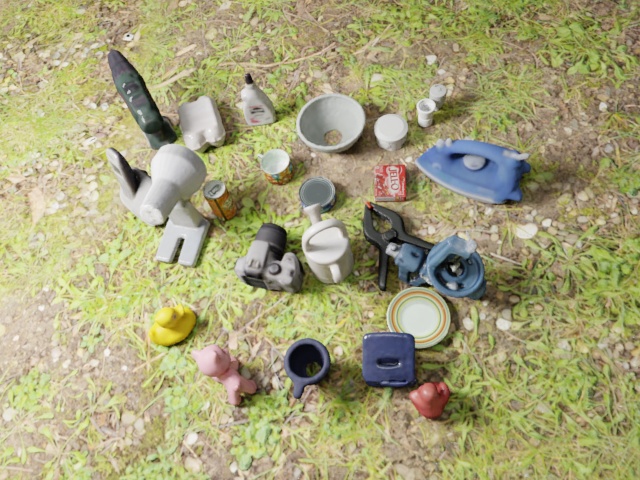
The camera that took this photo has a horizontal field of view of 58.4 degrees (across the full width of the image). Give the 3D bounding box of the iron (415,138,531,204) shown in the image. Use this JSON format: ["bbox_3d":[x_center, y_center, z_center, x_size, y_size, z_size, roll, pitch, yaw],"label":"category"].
[{"bbox_3d":[0.336,-0.177,1.273,0.257,0.141,0.119,16,67,15],"label":"iron"}]

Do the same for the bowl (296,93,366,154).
[{"bbox_3d":[0.030,-0.271,1.396,0.167,0.075,0.167,-3,64,6],"label":"bowl"}]

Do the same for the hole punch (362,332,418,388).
[{"bbox_3d":[0.138,0.237,1.126,0.108,0.091,0.101,-1,64,7],"label":"hole punch"}]

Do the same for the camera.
[{"bbox_3d":[-0.104,0.032,1.252,0.143,0.101,0.137,10,66,12],"label":"camera"}]

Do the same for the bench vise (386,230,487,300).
[{"bbox_3d":[0.232,0.048,1.133,0.207,0.220,0.121,1,64,8],"label":"bench vise"}]

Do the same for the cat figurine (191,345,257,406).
[{"bbox_3d":[-0.194,0.260,1.143,0.067,0.118,0.127,-41,66,-12],"label":"cat figurine"}]

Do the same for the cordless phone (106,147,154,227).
[{"bbox_3d":[-0.423,-0.126,1.323,0.147,0.185,0.094,33,73,21],"label":"cordless phone"}]

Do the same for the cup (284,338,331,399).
[{"bbox_3d":[-0.023,0.263,1.132,0.091,0.095,0.118,11,66,13],"label":"cup"}]

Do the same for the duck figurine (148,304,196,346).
[{"bbox_3d":[-0.323,0.175,1.219,0.104,0.086,0.077,-34,65,-9],"label":"duck figurine"}]

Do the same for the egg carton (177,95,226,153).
[{"bbox_3d":[-0.302,-0.295,1.454,0.107,0.069,0.150,-21,63,-3],"label":"egg carton"}]

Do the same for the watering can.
[{"bbox_3d":[0.009,0.005,1.198,0.101,0.194,0.172,-39,66,-11],"label":"watering can"}]

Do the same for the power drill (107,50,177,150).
[{"bbox_3d":[-0.435,-0.328,1.410,0.075,0.209,0.229,-31,64,-7],"label":"power drill"}]

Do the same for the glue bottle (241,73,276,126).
[{"bbox_3d":[-0.160,-0.347,1.403,0.078,0.173,0.037,-11,63,3],"label":"glue bottle"}]

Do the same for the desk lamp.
[{"bbox_3d":[-0.318,-0.076,1.269,0.117,0.214,0.203,7,65,11],"label":"desk lamp"}]

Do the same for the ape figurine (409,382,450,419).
[{"bbox_3d":[0.208,0.297,1.087,0.077,0.092,0.076,3,65,9],"label":"ape figurine"}]
